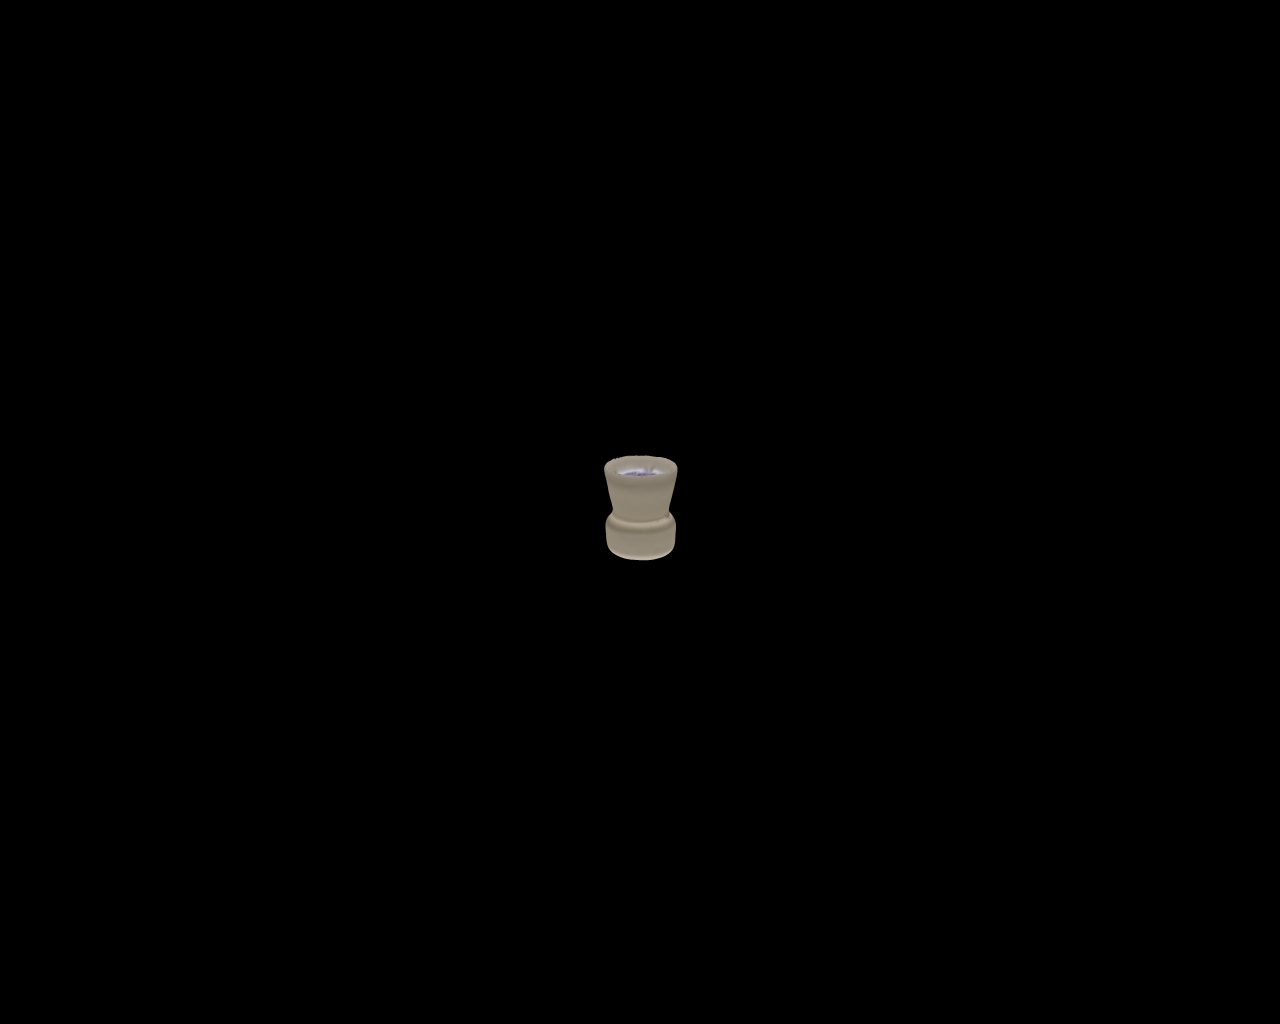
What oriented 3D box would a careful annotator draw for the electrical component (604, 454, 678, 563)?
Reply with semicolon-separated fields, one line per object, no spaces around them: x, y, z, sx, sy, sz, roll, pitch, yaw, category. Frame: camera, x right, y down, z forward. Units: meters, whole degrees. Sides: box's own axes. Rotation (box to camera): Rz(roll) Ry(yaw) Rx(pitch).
0.001;-0.003;0.650;0.045;0.055;0.045;0;20;0;electrical component
